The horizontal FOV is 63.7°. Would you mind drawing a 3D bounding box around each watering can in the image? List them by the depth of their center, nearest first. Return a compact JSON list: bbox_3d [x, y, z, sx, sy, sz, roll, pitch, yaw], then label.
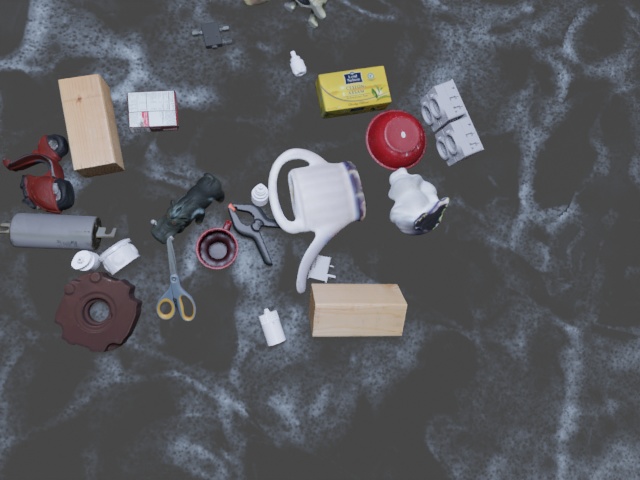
[{"bbox_3d":[0.004,-0.060,1.195,0.225,0.102,0.352,-10,72,-10],"label":"watering can"}]

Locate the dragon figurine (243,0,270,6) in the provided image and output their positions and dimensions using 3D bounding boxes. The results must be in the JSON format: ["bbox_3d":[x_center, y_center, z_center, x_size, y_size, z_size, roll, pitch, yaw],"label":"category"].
[{"bbox_3d":[-0.239,-0.739,1.272,0.243,0.121,0.412,-43,82,-3],"label":"dragon figurine"}]

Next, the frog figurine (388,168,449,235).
[{"bbox_3d":[0.221,-0.093,1.259,0.137,0.120,0.162,-44,55,-2],"label":"frog figurine"}]
